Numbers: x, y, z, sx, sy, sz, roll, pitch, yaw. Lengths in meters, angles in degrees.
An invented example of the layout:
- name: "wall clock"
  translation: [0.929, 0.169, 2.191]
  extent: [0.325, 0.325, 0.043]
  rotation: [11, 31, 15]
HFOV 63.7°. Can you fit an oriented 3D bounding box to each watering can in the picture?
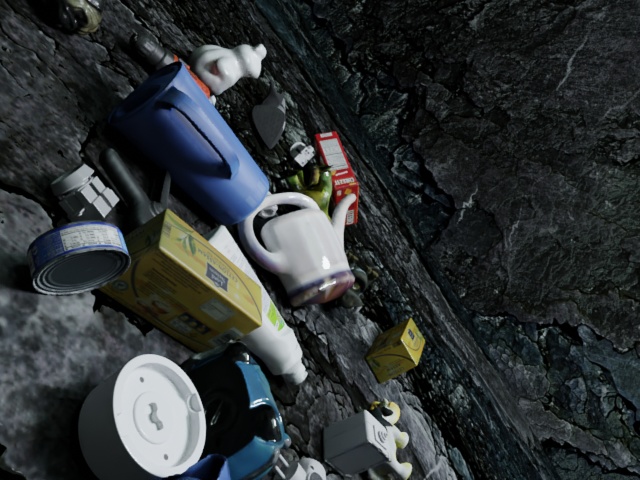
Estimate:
- name: "watering can"
  translation: [-0.001, 0.004, 0.989]
  extent: [0.350, 0.102, 0.226]
  rotation: [-12, 72, -47]

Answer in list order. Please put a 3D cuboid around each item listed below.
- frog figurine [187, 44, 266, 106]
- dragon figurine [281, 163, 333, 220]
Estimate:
- name: "frog figurine"
  translation: [-0.193, -0.366, 1.071]
  extent: [0.121, 0.158, 0.140]
  rotation: [49, 20, -25]
- name: "dragon figurine"
  translation: [0.004, -0.063, 1.253]
  extent: [0.414, 0.122, 0.241]
  rotation: [-63, 138, -76]
